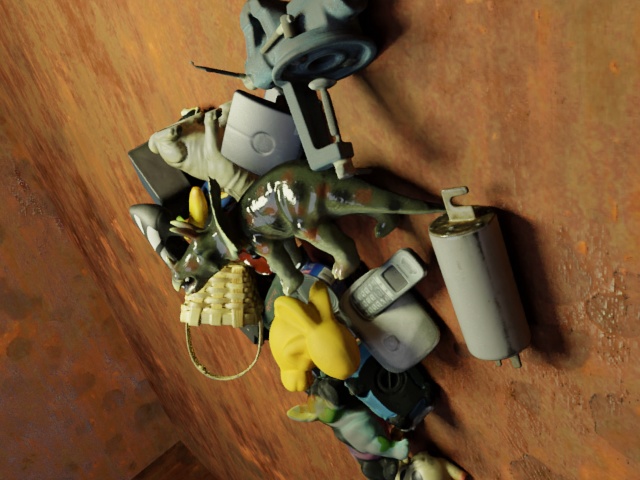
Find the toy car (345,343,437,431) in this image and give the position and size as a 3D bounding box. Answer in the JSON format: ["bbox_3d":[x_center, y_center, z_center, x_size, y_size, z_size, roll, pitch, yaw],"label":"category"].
[{"bbox_3d":[0.111,0.231,0.892,0.161,0.109,0.103,44,172,-3],"label":"toy car"}]

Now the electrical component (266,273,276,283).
[{"bbox_3d":[-0.077,0.079,1.070,0.094,0.021,0.063,26,138,40],"label":"electrical component"}]

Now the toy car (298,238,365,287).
[{"bbox_3d":[-0.002,-0.003,0.854,0.089,0.053,0.202,-14,111,51],"label":"toy car"}]

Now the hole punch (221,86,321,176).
[{"bbox_3d":[-0.070,-0.148,0.756,0.116,0.092,0.142,38,127,23],"label":"hole punch"}]

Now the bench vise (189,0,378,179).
[{"bbox_3d":[-0.018,-0.179,0.621,0.224,0.129,0.240,-19,85,40],"label":"bench vise"}]

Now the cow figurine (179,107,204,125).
[{"bbox_3d":[-0.244,-0.190,0.998,0.167,0.068,0.098,0,120,55],"label":"cow figurine"}]

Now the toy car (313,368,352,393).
[{"bbox_3d":[0.044,0.293,1.078,0.202,0.056,0.073,47,142,12],"label":"toy car"}]

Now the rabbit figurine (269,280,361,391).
[{"bbox_3d":[0.001,0.143,0.794,0.173,0.122,0.162,8,116,64],"label":"rabbit figurine"}]

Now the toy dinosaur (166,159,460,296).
[{"bbox_3d":[-0.033,-0.039,0.720,0.405,0.131,0.192,-26,118,30],"label":"toy dinosaur"}]

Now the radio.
[{"bbox_3d":[-0.327,-0.117,1.130,0.131,0.073,0.229,55,164,4],"label":"radio"}]

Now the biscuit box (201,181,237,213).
[{"bbox_3d":[-0.187,-0.088,1.024,0.063,0.059,0.202,55,150,-1],"label":"biscuit box"}]

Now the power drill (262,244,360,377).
[{"bbox_3d":[-0.012,0.137,0.973,0.207,0.086,0.232,46,136,6],"label":"power drill"}]

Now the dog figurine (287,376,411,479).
[{"bbox_3d":[0.050,0.331,0.967,0.219,0.108,0.191,19,129,7],"label":"dog figurine"}]

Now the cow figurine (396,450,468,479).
[{"bbox_3d":[0.184,0.449,1.003,0.127,0.085,0.194,36,147,19],"label":"cow figurine"}]

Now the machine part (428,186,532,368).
[{"bbox_3d":[0.185,0.050,0.620,0.079,0.079,0.243,4,124,53],"label":"machine part"}]

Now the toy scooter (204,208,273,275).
[{"bbox_3d":[-0.130,0.013,1.003,0.135,0.075,0.183,34,173,24],"label":"toy scooter"}]

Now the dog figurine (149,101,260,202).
[{"bbox_3d":[-0.173,-0.112,0.884,0.172,0.121,0.190,-10,113,28],"label":"dog figurine"}]

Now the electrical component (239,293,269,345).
[{"bbox_3d":[-0.158,0.168,1.237,0.115,0.058,0.134,38,146,24],"label":"electrical component"}]

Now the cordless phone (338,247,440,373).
[{"bbox_3d":[0.120,0.092,0.751,0.146,0.089,0.184,50,145,10],"label":"cordless phone"}]

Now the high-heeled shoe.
[{"bbox_3d":[-0.306,0.021,1.071,0.145,0.086,0.248,22,143,-1],"label":"high-heeled shoe"}]
